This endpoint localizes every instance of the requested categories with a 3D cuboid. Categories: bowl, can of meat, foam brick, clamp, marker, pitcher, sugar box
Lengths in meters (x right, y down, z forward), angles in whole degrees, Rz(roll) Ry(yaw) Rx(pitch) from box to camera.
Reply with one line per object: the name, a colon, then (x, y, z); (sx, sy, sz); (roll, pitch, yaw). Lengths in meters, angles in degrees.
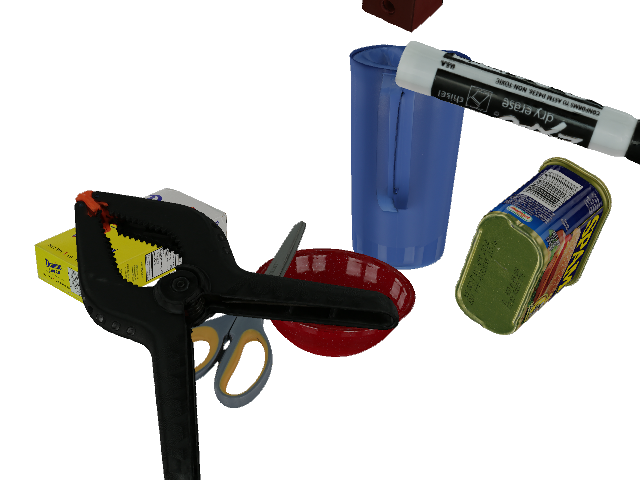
bowl: (0.012, 0.069, 1.066); (0.162, 0.055, 0.162); (4, 28, -2)
can of meat: (0.143, 0.006, 0.728); (0.057, 0.102, 0.083); (36, 49, 24)
foam brick: (0.070, -0.222, 0.879); (0.053, 0.078, 0.051); (29, 56, 21)
clamp: (-0.069, 0.032, 0.634); (0.164, 0.210, 0.036); (-33, -31, -17)
marker: (0.088, -0.050, 0.410); (0.121, 0.020, 0.020); (21, 5, 13)
pitcher: (0.091, -0.091, 1.198); (0.149, 0.243, 0.145); (-11, 25, -29)
sugar box: (-0.187, 0.003, 1.076); (0.093, 0.048, 0.175); (24, 38, 33)

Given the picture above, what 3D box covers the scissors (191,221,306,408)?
scissors: (-0.069, 0.053, 0.866); (0.096, 0.016, 0.201); (0, 43, 8)
